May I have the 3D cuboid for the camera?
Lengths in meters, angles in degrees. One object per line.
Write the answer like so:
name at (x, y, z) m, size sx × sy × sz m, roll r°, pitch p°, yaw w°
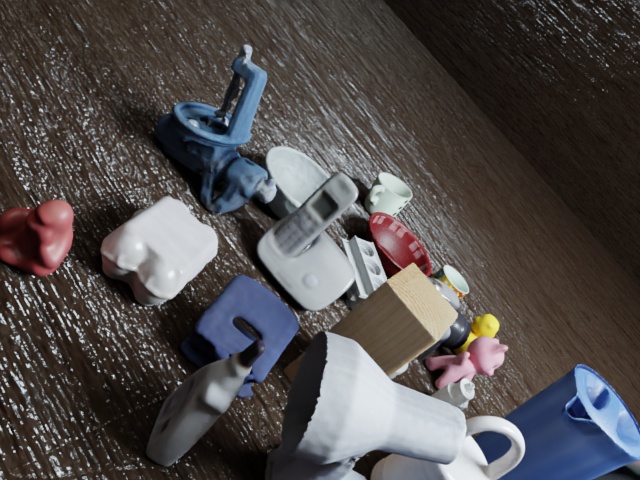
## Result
camera at (0.206, 0.140, 1.003) m, size 0.137 × 0.100 × 0.143 m, roll 35°, pitch 31°, yaw -16°

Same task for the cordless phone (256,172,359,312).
cordless phone at (0.008, 0.003, 0.844) m, size 0.147 × 0.184 × 0.094 m, roll 47°, pitch 30°, yaw 4°

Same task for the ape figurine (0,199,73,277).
ape figurine at (-0.286, -0.008, 0.591) m, size 0.076 × 0.092 × 0.077 m, roll -4°, pitch 55°, yaw -53°

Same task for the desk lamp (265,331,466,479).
desk lamp at (0.029, 0.209, 0.589) m, size 0.204 × 0.213 × 0.118 m, roll 33°, pitch 32°, yaw -19°

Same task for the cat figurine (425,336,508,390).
cat figurine at (0.262, 0.203, 0.977) m, size 0.128 × 0.117 × 0.067 m, roll 9°, pitch 45°, yaw -45°

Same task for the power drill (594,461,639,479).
power drill at (0.492, 0.392, 0.937) m, size 0.230 × 0.208 × 0.075 m, roll 36°, pitch 31°, yaw -14°

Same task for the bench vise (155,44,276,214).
bench vise at (-0.122, -0.162, 0.852) m, size 0.208 × 0.219 × 0.121 m, roll 40°, pitch 30°, yaw -9°

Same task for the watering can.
watering can at (0.160, 0.279, 0.684) m, size 0.101 × 0.193 × 0.172 m, roll 24°, pitch 36°, yaw -32°

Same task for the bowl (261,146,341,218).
bowl at (-0.044, -0.079, 0.992) m, size 0.168 × 0.074 × 0.167 m, roll 31°, pitch 33°, yaw -22°

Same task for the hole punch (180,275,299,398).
hole punch at (-0.092, 0.114, 0.681) m, size 0.109 × 0.091 × 0.101 m, roll 40°, pitch 30°, yaw -8°

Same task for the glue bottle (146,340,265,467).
glue bottle at (-0.104, 0.146, 0.545) m, size 0.037 × 0.173 × 0.078 m, roll 35°, pitch 31°, yaw -16°

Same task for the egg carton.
egg carton at (-0.194, 0.010, 0.704) m, size 0.107 × 0.069 × 0.150 m, roll 42°, pitch 30°, yaw -6°

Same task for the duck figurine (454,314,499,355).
duck figurine at (0.299, 0.177, 1.086) m, size 0.077 × 0.086 × 0.105 m, roll 47°, pitch 30°, yaw 3°
